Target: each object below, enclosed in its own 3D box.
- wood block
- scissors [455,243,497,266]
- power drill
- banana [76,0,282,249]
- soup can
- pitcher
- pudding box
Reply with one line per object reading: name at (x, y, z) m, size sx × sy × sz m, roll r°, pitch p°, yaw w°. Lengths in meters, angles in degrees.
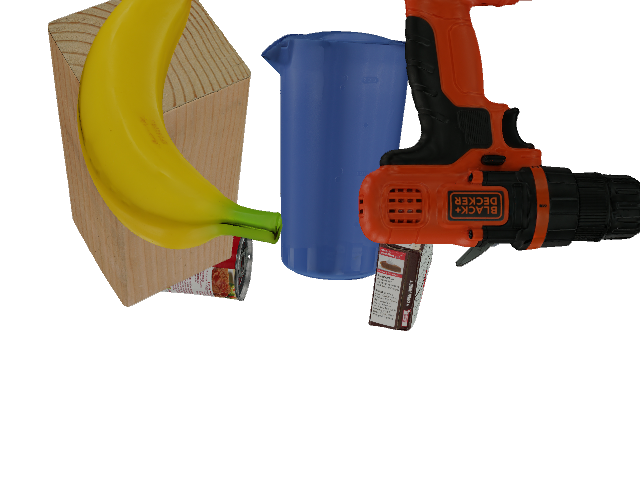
wood block at (-0.111, -0.056, 0.696) m, size 0.090 × 0.090 × 0.206 m, roll -26°, pitch -25°, yaw -21°
scissors at (0.177, -0.014, 1.168) m, size 0.201 × 0.016 × 0.096 m, roll -14°, pitch 39°, yaw -45°
power drill at (0.115, -0.088, 0.653) m, size 0.184 × 0.187 × 0.057 m, roll 0°, pitch -1°, yaw -7°
banana at (-0.074, -0.058, 0.474) m, size 0.069 × 0.037 × 0.198 m, roll -6°, pitch 46°, yaw -17°
soup can at (-0.122, 0.021, 1.043) m, size 0.102 × 0.068 × 0.068 m, roll 6°, pitch 1°, yaw 7°
pitcher at (0.030, -0.088, 1.081) m, size 0.149 × 0.243 × 0.144 m, roll 12°, pitch 16°, yaw 33°
pudding box at (0.074, 0.008, 0.905) m, size 0.039 × 0.090 × 0.113 m, roll 11°, pitch 38°, yaw 9°
